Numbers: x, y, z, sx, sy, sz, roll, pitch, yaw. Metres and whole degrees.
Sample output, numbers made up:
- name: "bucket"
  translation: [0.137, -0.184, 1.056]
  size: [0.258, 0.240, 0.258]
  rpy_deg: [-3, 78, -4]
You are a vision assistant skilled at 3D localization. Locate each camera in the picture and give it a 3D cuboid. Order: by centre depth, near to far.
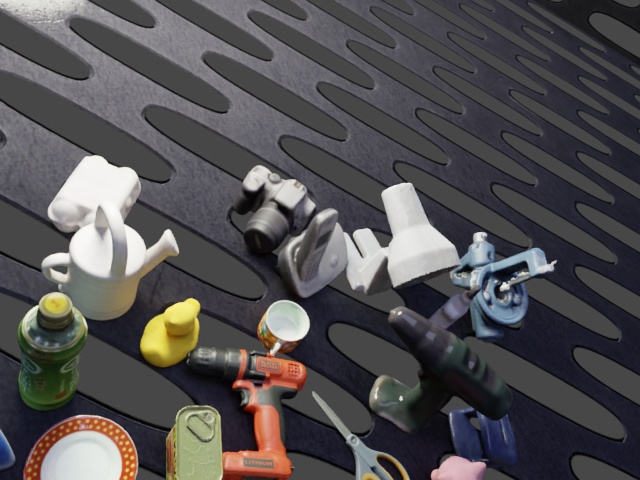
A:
- name: "camera"
  translation: [-0.091, -0.052, 1.026]
  size: [0.143, 0.100, 0.137]
  rpy_deg: [33, 46, -1]

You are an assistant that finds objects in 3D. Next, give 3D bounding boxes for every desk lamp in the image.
- name: "desk lamp"
  translation: [0.130, 0.015, 1.012]
  size: [0.118, 0.213, 0.203]
  rpy_deg: [-10, 60, -33]

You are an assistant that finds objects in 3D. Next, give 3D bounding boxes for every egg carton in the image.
- name: "egg carton"
  translation: [-0.356, -0.065, 0.917]
  size: [0.107, 0.069, 0.150]
  rpy_deg: [22, 48, -11]

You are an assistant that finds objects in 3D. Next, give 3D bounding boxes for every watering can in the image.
- name: "watering can"
  translation: [-0.288, 0.020, 0.799]
  size: [0.101, 0.194, 0.173]
  rpy_deg: [47, 48, 12]

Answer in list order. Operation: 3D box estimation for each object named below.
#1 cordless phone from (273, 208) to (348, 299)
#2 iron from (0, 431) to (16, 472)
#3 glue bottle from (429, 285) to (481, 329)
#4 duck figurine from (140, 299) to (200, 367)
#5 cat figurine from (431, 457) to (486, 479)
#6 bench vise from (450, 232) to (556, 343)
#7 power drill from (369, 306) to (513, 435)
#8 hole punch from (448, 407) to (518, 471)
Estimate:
- name: "cordless phone"
  translation: [0.009, 0.003, 0.976]
  size: [0.094, 0.185, 0.148]
  rpy_deg: [44, 47, 10]
- name: "iron"
  translation: [-0.456, 0.174, 0.625]
  size: [0.258, 0.141, 0.119]
  rpy_deg: [26, 47, -8]
- name: "glue bottle"
  translation: [0.228, 0.127, 1.003]
  size: [0.037, 0.173, 0.078]
  rpy_deg: [47, 48, 13]
- name: "duck figurine"
  translation: [-0.211, 0.128, 0.830]
  size: [0.077, 0.086, 0.105]
  rpy_deg: [36, 46, 2]
- name: "cat figurine"
  translation: [0.219, 0.366, 0.848]
  size: [0.128, 0.117, 0.067]
  rpy_deg: [28, 47, -6]
- name: "bench vise"
  translation: [0.334, 0.061, 1.079]
  size: [0.122, 0.219, 0.207]
  rpy_deg: [-9, 59, -32]
- name: "power drill"
  translation: [0.163, 0.213, 0.877]
  size: [0.229, 0.208, 0.076]
  rpy_deg: [31, 46, -3]
- name: "hole punch"
  translation: [0.278, 0.314, 0.939]
  size: [0.101, 0.091, 0.108]
  rpy_deg: [11, 50, -20]
